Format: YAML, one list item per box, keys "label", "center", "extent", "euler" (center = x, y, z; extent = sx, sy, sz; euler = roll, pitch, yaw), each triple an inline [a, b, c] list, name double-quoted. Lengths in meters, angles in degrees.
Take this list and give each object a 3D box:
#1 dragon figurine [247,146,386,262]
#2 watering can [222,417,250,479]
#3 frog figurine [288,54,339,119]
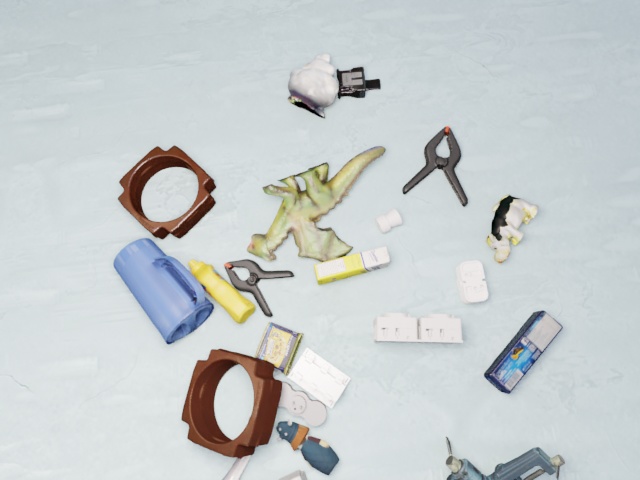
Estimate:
- label: "dragon figurine"
  center: [0.004, -0.064, 1.273]
  extent: [0.410, 0.122, 0.242]
  euler: [-19, 93, -2]
- label: "watering can"
  center: [-0.190, 0.576, 1.093]
  extent: [0.224, 0.102, 0.354]
  euler: [-16, 62, -1]
- label: "frog figurine"
  center: [-0.009, -0.418, 1.343]
  extent: [0.138, 0.122, 0.159]
  euler: [25, 89, 27]
